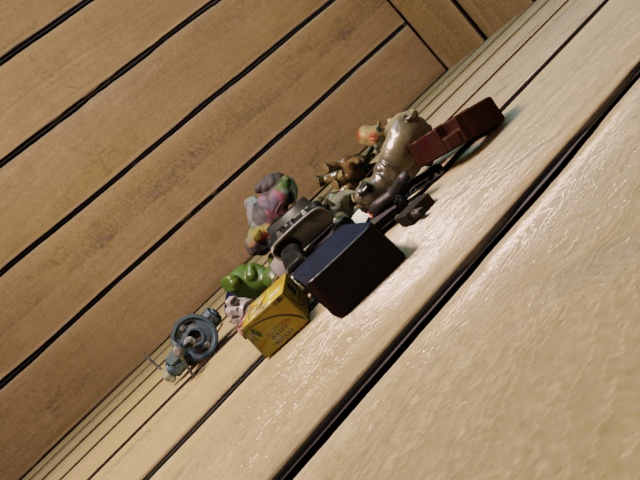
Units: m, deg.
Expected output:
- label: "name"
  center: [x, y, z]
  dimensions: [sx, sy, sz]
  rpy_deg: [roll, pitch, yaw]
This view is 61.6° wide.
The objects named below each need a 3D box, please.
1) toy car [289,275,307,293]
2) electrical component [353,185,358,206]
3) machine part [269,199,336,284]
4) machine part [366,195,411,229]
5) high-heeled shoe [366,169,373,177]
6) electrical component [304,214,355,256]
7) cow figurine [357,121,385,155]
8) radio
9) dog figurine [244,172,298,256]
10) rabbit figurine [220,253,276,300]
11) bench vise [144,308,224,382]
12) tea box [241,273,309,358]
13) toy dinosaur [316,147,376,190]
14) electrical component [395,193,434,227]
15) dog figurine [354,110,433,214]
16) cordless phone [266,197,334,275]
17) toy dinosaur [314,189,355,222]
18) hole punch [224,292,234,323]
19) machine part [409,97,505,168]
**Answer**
- label: "toy car"
  center: [-0.015, 0.061, 1.054]
  dimensions: [0.202, 0.056, 0.073]
  rpy_deg: [-36, 3, 37]
- label: "electrical component"
  center: [0.123, -0.129, 1.497]
  dimensions: [0.078, 0.045, 0.102]
  rpy_deg: [-10, 21, 17]
- label: "machine part"
  center: [-0.043, 0.012, 1.240]
  dimensions: [0.243, 0.079, 0.079]
  rpy_deg: [-57, 4, 11]
- label: "machine part"
  center: [0.111, -0.033, 0.987]
  dimensions: [0.139, 0.039, 0.084]
  rpy_deg: [-39, 2, 39]
- label: "high-heeled shoe"
  center: [0.179, -0.197, 1.317]
  dimensions: [0.145, 0.086, 0.248]
  rpy_deg: [-23, -11, 1]
- label: "electrical component"
  center: [0.015, 0.018, 1.137]
  dimensions: [0.134, 0.058, 0.115]
  rpy_deg: [-39, 6, 33]
- label: "cow figurine"
  center: [0.192, -0.266, 1.416]
  dimensions: [0.127, 0.195, 0.085]
  rpy_deg: [-114, 29, -77]
- label: "radio"
  center: [0.033, 0.041, 0.836]
  dimensions: [0.131, 0.073, 0.229]
  rpy_deg: [-45, 5, -6]
- label: "dog figurine"
  center: [-0.130, -0.060, 1.405]
  dimensions: [0.191, 0.108, 0.219]
  rpy_deg: [-49, 26, 23]
- label: "rabbit figurine"
  center: [-0.134, 0.104, 1.362]
  dimensions: [0.170, 0.121, 0.159]
  rpy_deg: [-14, 17, 38]
- label: "bench vise"
  center: [-0.339, 0.271, 1.337]
  dimensions: [0.223, 0.129, 0.240]
  rpy_deg: [-42, 0, 1]
- label: "tea box"
  center: [-0.075, 0.126, 0.935]
  dimensions: [0.098, 0.068, 0.170]
  rpy_deg: [-42, 6, 6]
- label: "toy dinosaur"
  center: [0.097, -0.186, 1.611]
  dimensions: [0.199, 0.105, 0.471]
  rpy_deg: [-24, -4, -9]
- label: "electrical component"
  center: [0.158, -0.051, 0.885]
  dimensions: [0.063, 0.021, 0.094]
  rpy_deg: [-44, 6, -14]
- label: "dog figurine"
  center: [0.143, -0.157, 1.105]
  dimensions: [0.121, 0.172, 0.190]
  rpy_deg: [25, 62, 34]
- label: "cordless phone"
  center: [-0.032, -0.005, 1.059]
  dimensions: [0.146, 0.088, 0.184]
  rpy_deg: [-41, 18, 3]
- label: "toy dinosaur"
  center: [0.016, -0.072, 1.479]
  dimensions: [0.405, 0.131, 0.192]
  rpy_deg: [-27, 16, 44]
- label: "hole punch"
  center: [-0.214, 0.154, 1.485]
  dimensions: [0.142, 0.092, 0.116]
  rpy_deg: [-32, 16, 43]
- label: "machine part"
  center: [0.251, -0.200, 0.998]
  dimensions: [0.179, 0.056, 0.179]
  rpy_deg: [-31, 3, 2]
